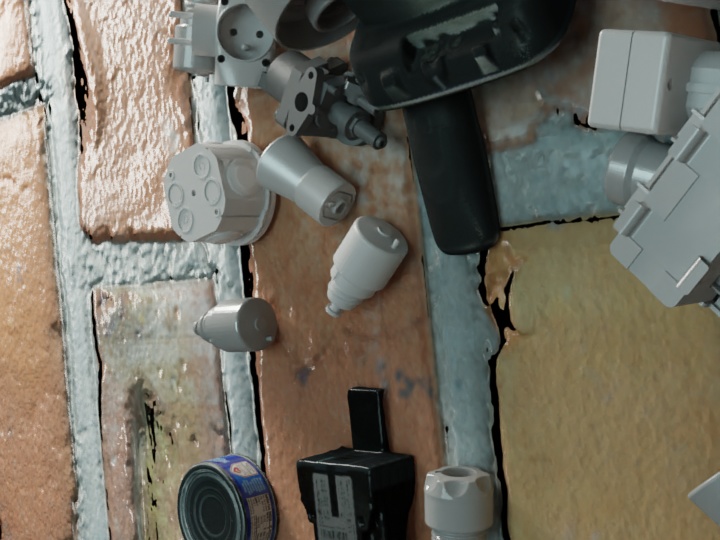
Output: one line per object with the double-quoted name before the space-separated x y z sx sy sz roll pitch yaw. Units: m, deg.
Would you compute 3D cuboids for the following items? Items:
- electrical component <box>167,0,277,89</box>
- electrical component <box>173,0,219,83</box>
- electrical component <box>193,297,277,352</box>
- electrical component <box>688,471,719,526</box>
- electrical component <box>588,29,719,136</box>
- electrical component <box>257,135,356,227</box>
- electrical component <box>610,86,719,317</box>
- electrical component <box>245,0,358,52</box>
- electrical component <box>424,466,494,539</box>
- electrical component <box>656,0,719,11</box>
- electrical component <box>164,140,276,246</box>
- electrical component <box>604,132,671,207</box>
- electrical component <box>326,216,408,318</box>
"electrical component" -0.100 -0.172 0.779 0.044 0.079 0.077 -101 16 -81
"electrical component" -0.120 -0.183 0.818 0.040 0.040 0.078 13 101 42
"electrical component" -0.098 0.042 0.813 0.078 0.040 0.040 -6 89 44
"electrical component" 0.202 0.127 0.536 0.044 0.044 0.065 -49 66 34
"electrical component" 0.167 -0.088 0.523 0.076 0.083 0.047 15 103 42
"electrical component" -0.035 -0.060 0.747 0.065 0.044 0.044 39 118 29
"electrical component" 0.165 -0.041 0.455 0.078 0.063 0.121 49 124 29
"electrical component" -0.027 -0.190 0.693 0.099 0.099 0.064 -43 71 37
"electrical component" 0.062 0.156 0.669 0.043 0.043 0.062 4 97 43
"electrical component" 0.140 -0.167 0.527 0.109 0.109 0.056 32 117 37
"electrical component" -0.105 -0.058 0.805 0.080 0.051 0.080 4 96 43
"electrical component" 0.158 -0.049 0.566 0.046 0.040 0.040 21 107 35
"electrical component" 0.000 0.000 0.718 0.040 0.040 0.078 51 125 28
